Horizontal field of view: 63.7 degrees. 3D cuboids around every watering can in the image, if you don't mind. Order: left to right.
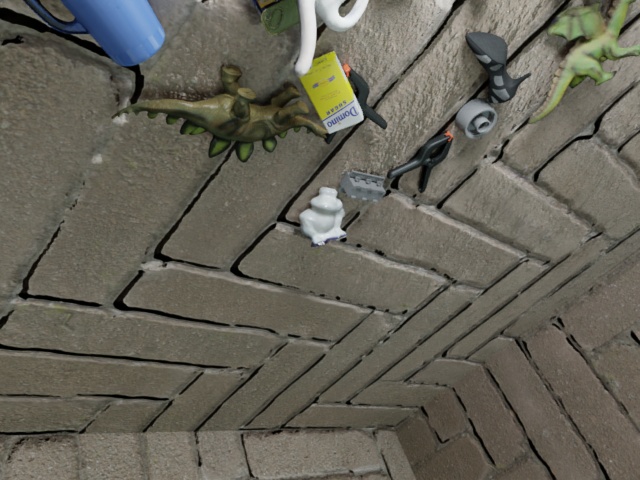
[{"bbox_3d":[-0.006,-0.453,0.884,0.103,0.355,0.221,-9,132,41],"label":"watering can"}]

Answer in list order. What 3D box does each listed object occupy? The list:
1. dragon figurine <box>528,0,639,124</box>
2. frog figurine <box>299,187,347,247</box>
[{"bbox_3d":[0.675,-0.506,1.354,0.406,0.125,0.240,-41,122,17],"label":"dragon figurine"},{"bbox_3d":[0.005,-0.075,1.486,0.137,0.124,0.158,-10,104,-5],"label":"frog figurine"}]
